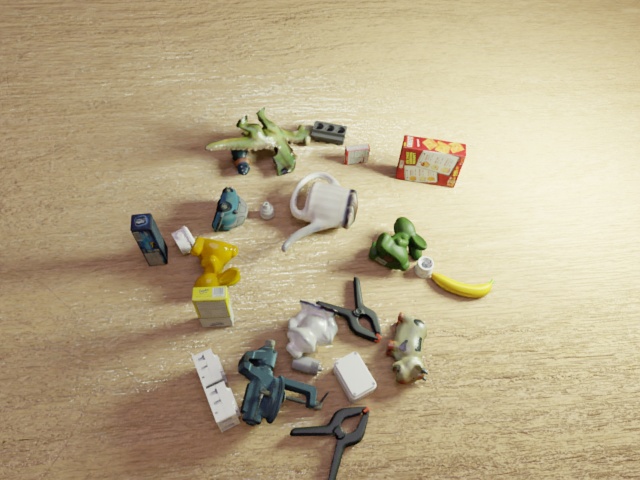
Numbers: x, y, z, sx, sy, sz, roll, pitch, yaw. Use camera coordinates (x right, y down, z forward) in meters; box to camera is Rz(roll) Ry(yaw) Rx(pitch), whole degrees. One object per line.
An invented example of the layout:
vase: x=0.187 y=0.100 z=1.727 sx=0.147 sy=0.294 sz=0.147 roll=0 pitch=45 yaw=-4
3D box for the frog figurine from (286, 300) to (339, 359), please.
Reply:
frog figurine: x=-0.028 y=0.262 z=1.446 sx=0.137 sy=0.162 sz=0.121 roll=24 pitch=-20 yaw=-3

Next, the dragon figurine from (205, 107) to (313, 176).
dragon figurine: x=-0.184 y=-0.330 z=1.831 sx=0.417 sy=0.244 sz=0.120 roll=-39 pitch=-10 yaw=-34

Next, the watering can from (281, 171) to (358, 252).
watering can: x=0.005 y=-0.085 z=1.683 sx=0.224 sy=0.356 sz=0.101 roll=12 pitch=-35 yaw=5
